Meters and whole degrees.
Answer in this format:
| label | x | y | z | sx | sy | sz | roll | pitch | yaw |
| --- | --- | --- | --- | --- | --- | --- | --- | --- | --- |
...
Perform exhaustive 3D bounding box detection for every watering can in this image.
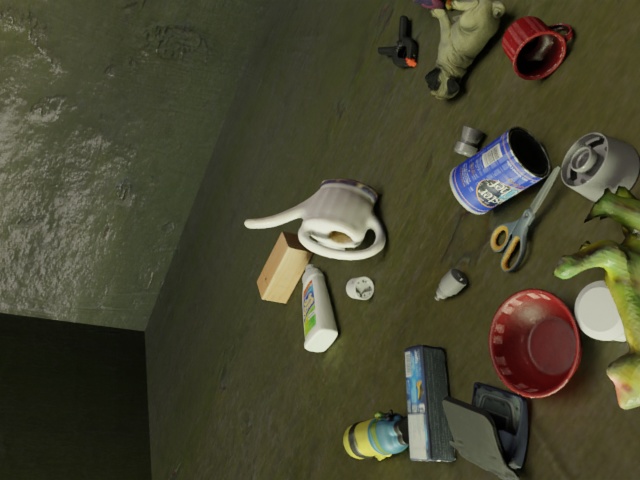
| label | x | y | z | sx | sy | sz | roll | pitch | yaw |
| --- | --- | --- | --- | --- | --- | --- | --- | --- | --- |
| watering can | 0.004 | -0.065 | 1.293 | 0.101 | 0.348 | 0.229 | 90 | -161 | -53 |

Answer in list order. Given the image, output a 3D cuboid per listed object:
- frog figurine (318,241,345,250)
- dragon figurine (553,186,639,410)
| label | x | y | z | sx | sy | sz | roll | pitch | yaw |
| --- | --- | --- | --- | --- | --- | --- | --- | --- | --- |
| frog figurine | 0.037 | -0.038 | 1.426 | 0.135 | 0.124 | 0.160 | -42 | 78 | 34 |
| dragon figurine | 0.450 | 0.014 | 0.622 | 0.246 | 0.120 | 0.411 | 33 | 86 | 38 |
